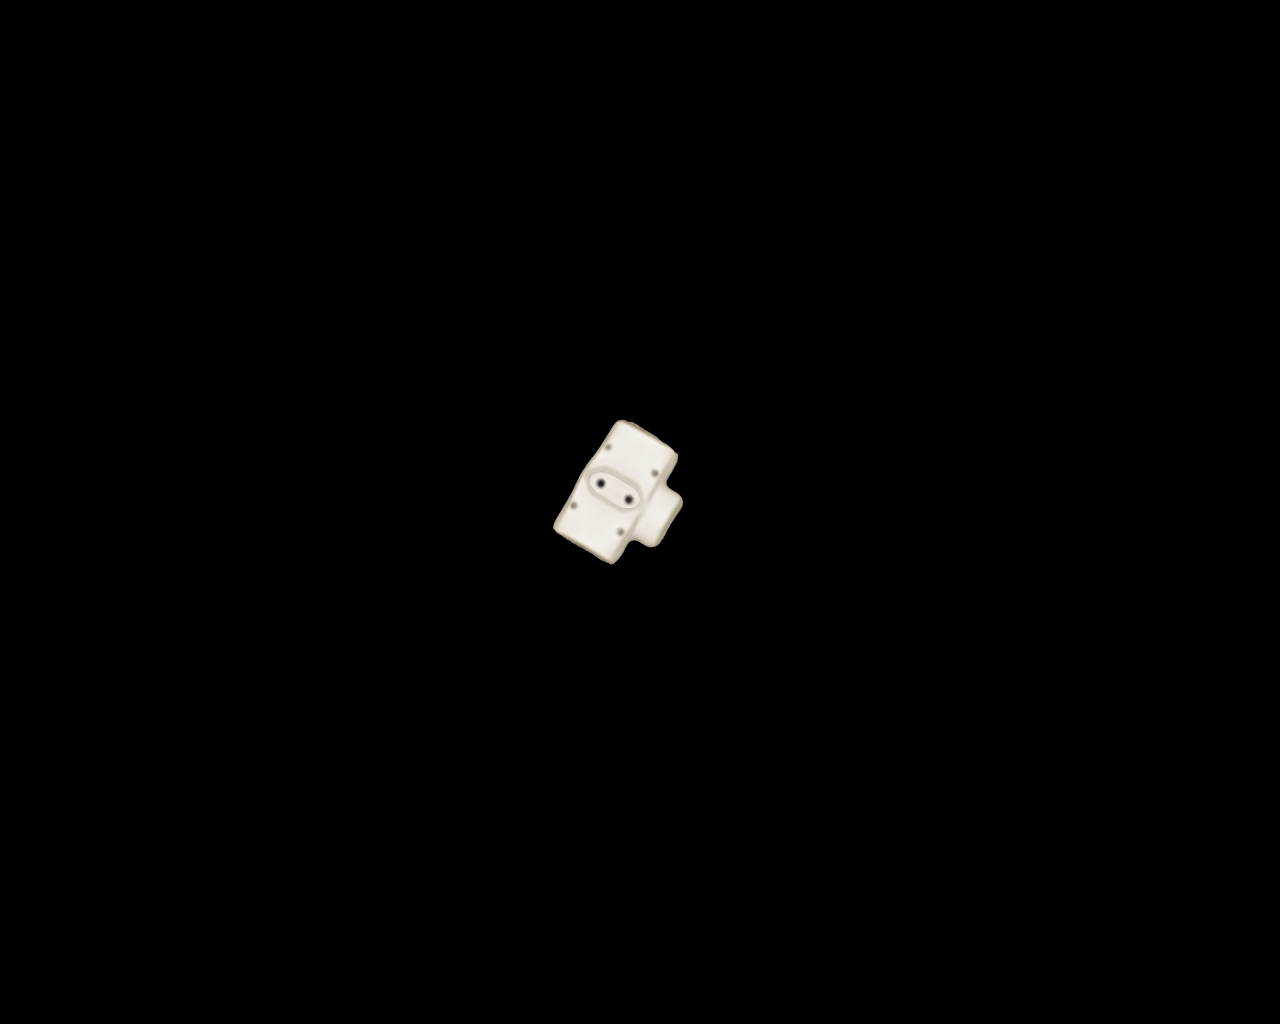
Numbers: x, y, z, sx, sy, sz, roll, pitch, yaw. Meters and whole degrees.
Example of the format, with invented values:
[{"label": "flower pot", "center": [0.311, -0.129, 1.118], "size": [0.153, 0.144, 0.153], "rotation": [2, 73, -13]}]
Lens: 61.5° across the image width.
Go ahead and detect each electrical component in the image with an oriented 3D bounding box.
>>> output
[{"label": "electrical component", "center": [0.001, -0.003, 0.650], "size": [0.079, 0.077, 0.043], "rotation": [32, -4, 2]}]
